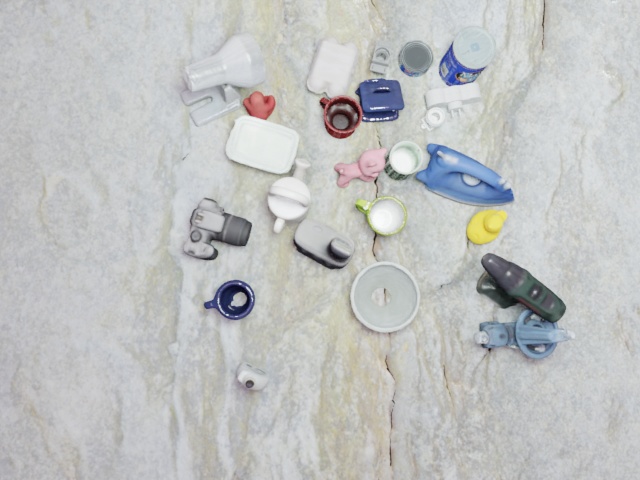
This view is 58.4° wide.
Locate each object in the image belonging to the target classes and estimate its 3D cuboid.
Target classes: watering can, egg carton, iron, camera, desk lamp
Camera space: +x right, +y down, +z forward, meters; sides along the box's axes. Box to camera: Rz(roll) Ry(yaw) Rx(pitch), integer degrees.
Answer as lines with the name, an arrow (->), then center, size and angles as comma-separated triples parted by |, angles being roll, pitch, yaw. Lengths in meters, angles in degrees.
watering can -> -0.071, -0.102, 1.319 | 0.101, 0.194, 0.173 | -1, 85, -3
egg carton -> 0.033, -0.424, 1.416 | 0.107, 0.069, 0.150 | 16, 84, -1
iron -> 0.371, -0.153, 1.374 | 0.258, 0.141, 0.119 | 21, 84, -1
camera -> -0.237, -0.017, 1.349 | 0.137, 0.100, 0.143 | 16, 84, -1
desk lamp -> -0.228, -0.370, 1.324 | 0.203, 0.213, 0.118 | -28, 87, -5

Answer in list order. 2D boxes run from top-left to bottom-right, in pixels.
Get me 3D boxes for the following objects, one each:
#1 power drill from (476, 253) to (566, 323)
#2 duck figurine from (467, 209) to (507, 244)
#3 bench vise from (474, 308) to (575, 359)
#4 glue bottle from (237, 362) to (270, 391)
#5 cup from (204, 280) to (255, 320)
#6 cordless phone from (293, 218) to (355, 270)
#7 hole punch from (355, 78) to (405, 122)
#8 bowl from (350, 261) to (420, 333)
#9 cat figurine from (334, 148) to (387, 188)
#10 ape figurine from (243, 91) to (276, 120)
power drill -> 0.441, 0.108, 1.322 | 0.229, 0.208, 0.076 | 33, 84, 0
duck figurine -> 0.411, -0.035, 1.394 | 0.104, 0.086, 0.077 | -39, 88, -6
bench vise -> 0.470, 0.228, 1.307 | 0.207, 0.219, 0.121 | -23, 86, -5
glue bottle -> -0.154, 0.313, 1.288 | 0.078, 0.173, 0.037 | 29, 84, 0
cup -> -0.208, 0.143, 1.340 | 0.118, 0.095, 0.092 | -12, 86, -4
cordless phone -> 0.012, 0.005, 1.319 | 0.147, 0.185, 0.094 | 24, 84, 0
hole punch -> 0.146, -0.350, 1.404 | 0.108, 0.091, 0.101 | -5, 85, -3
bowl -> 0.151, 0.135, 1.370 | 0.167, 0.074, 0.167 | 0, 85, -3
cat figurine -> 0.102, -0.177, 1.373 | 0.128, 0.117, 0.067 | -15, 86, -4
ape figurine -> -0.148, -0.331, 1.386 | 0.078, 0.092, 0.076 | 13, 84, -2
